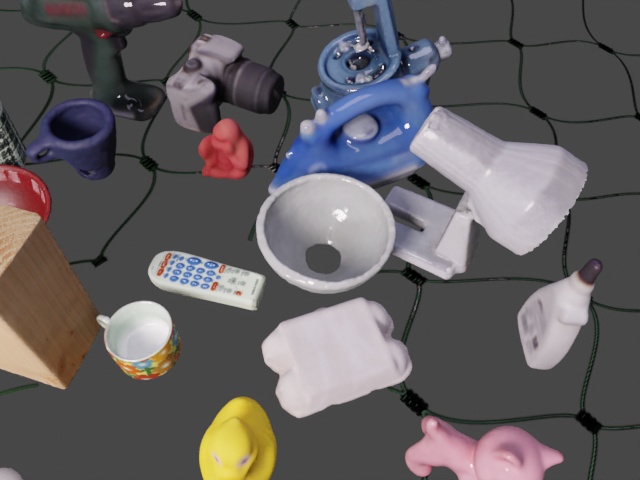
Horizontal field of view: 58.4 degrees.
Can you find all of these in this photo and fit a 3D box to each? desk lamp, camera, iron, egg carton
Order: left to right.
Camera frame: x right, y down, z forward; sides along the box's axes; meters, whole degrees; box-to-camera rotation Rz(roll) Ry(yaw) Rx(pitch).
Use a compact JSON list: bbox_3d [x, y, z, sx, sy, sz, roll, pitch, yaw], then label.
[{"bbox_3d":[-0.132,-0.231,0.838,0.136,0.101,0.143,21,57,12],"label":"camera"},{"bbox_3d":[0.017,0.126,0.622,0.150,0.069,0.107,-17,58,-14],"label":"egg carton"},{"bbox_3d":[0.047,-0.147,0.766,0.259,0.141,0.118,-23,60,-18],"label":"iron"},{"bbox_3d":[0.168,-0.046,0.660,0.203,0.213,0.118,24,58,13],"label":"desk lamp"}]

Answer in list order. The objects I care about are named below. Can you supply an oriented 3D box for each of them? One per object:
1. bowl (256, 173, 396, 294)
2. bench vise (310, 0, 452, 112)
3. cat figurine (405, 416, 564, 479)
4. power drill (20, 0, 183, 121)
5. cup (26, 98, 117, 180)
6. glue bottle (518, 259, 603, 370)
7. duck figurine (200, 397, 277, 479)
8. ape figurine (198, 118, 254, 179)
[{"bbox_3d":[0.006,0.003,0.702,0.167,0.075,0.167,2,56,-2],"label":"bowl"},{"bbox_3d":[0.086,-0.283,0.814,0.208,0.220,0.121,-29,62,-21],"label":"bench vise"},{"bbox_3d":[0.155,0.204,0.546,0.127,0.118,0.067,23,58,13],"label":"cat figurine"},{"bbox_3d":[-0.283,-0.269,0.791,0.229,0.208,0.075,13,56,6],"label":"power drill"},{"bbox_3d":[-0.317,-0.117,0.754,0.091,0.095,0.118,40,63,22],"label":"cup"},{"bbox_3d":[0.258,0.072,0.608,0.037,0.173,0.078,2,55,-1],"label":"glue bottle"},{"bbox_3d":[-0.081,0.199,0.556,0.077,0.086,0.104,4,55,0],"label":"duck figurine"},{"bbox_3d":[-0.124,-0.126,0.773,0.076,0.092,0.077,-33,63,-22],"label":"ape figurine"}]
